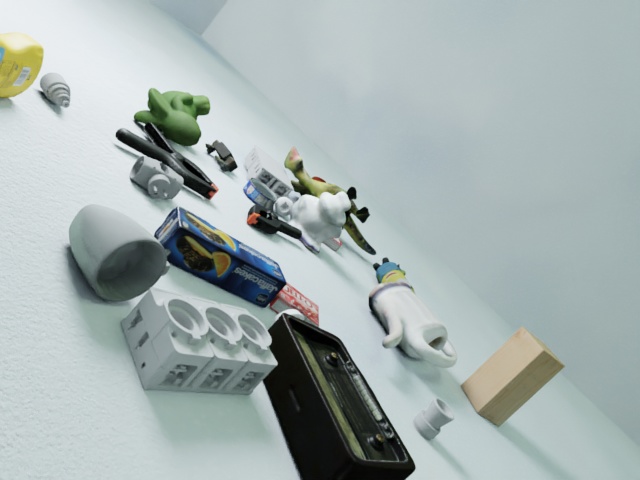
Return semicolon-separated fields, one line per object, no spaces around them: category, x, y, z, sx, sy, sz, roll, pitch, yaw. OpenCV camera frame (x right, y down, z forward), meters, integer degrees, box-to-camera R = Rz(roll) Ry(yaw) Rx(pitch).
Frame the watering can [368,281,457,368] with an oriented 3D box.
watering can;0.184;0.178;1.119;0.344;0.103;0.228;27;19;-49

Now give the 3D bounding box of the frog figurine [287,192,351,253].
frog figurine;0.004;-0.064;1.262;0.138;0.158;0.122;45;11;14

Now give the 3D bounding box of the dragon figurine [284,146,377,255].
dragon figurine;0.015;-0.111;1.529;0.246;0.123;0.402;34;-16;46
